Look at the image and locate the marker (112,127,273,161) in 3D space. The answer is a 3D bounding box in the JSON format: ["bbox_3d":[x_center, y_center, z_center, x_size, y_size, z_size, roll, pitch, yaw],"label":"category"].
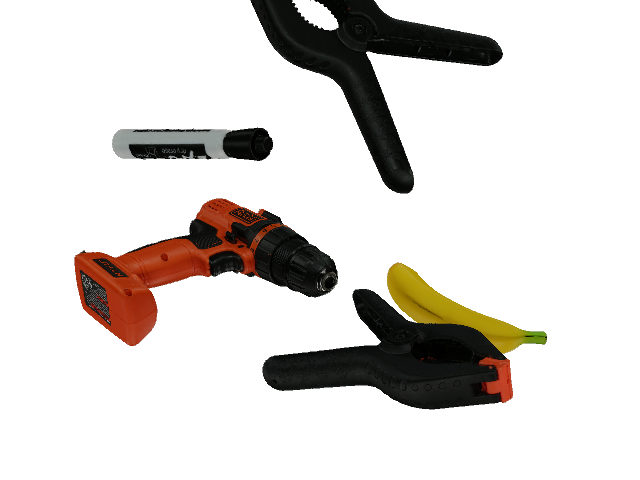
[{"bbox_3d":[-0.077,-0.058,0.637,0.121,0.020,0.020,4,3,38],"label":"marker"}]

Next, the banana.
[{"bbox_3d":[0.120,0.068,1.029,0.069,0.037,0.198,2,20,-44],"label":"banana"}]

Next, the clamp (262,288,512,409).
[{"bbox_3d":[0.046,0.082,0.724,0.120,0.039,0.172,-36,31,-31],"label":"clamp"}]

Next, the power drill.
[{"bbox_3d":[-0.102,0.028,0.925,0.187,0.057,0.185,-20,29,-33],"label":"power drill"}]

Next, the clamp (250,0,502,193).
[{"bbox_3d":[0.023,-0.140,0.800,0.210,0.164,0.036,31,-30,-6],"label":"clamp"}]
